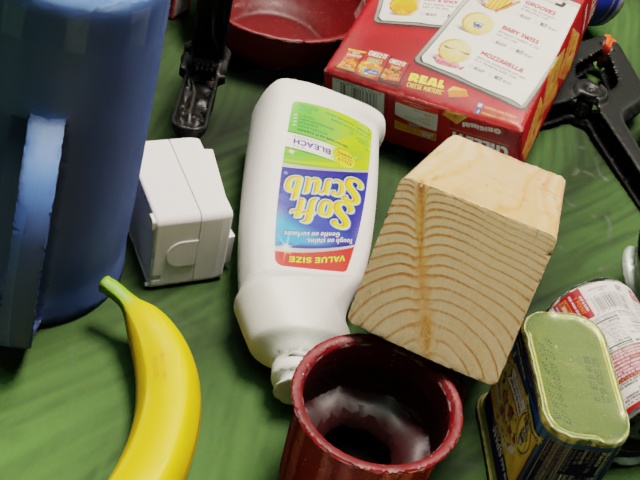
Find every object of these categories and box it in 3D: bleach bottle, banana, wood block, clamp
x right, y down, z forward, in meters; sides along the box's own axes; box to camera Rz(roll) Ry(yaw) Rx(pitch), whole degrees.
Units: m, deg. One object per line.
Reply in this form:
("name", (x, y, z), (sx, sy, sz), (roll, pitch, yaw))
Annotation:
("bleach bottle", (-0.005, 0.001, 0.715), (0.102, 0.068, 0.251), (19, 44, -18))
("banana", (-0.101, 0.105, 0.592), (0.069, 0.037, 0.198), (10, 42, -13))
("wood block", (0.092, 0.001, 0.661), (0.090, 0.091, 0.206), (23, 17, 9))
("clamp", (0.220, -0.118, 0.928), (0.164, 0.036, 0.209), (18, 45, 3))
("clamp", (-0.088, -0.123, 0.796), (0.039, 0.171, 0.120), (17, 84, -3))

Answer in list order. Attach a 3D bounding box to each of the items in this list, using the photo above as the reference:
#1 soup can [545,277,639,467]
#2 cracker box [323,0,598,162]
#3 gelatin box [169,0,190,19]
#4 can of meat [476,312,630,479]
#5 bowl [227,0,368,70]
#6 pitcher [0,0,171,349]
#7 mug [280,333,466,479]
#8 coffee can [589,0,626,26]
("soup can", (0.191, 0.082, 0.678), (0.068, 0.069, 0.102), (-3, 44, -19))
("cracker box", (0.121, -0.164, 0.874), (0.164, 0.072, 0.213), (19, 57, 17))
("gelatin box", (-0.153, -0.246, 0.933), (0.089, 0.073, 0.030), (30, 44, 16))
("can of meat", (0.135, 0.104, 0.627), (0.057, 0.084, 0.102), (7, 42, -9))
("bowl", (-0.036, -0.195, 0.925), (0.162, 0.055, 0.162), (8, 42, -7))
("pitcher", (-0.158, -0.064, 0.609), (0.149, 0.243, 0.144), (41, 46, 17))
("mug", (0.032, 0.109, 0.594), (0.117, 0.082, 0.093), (-21, 53, -33))
("coffee can", (0.209, -0.253, 1.022), (0.140, 0.103, 0.103), (-8, 47, -23))
